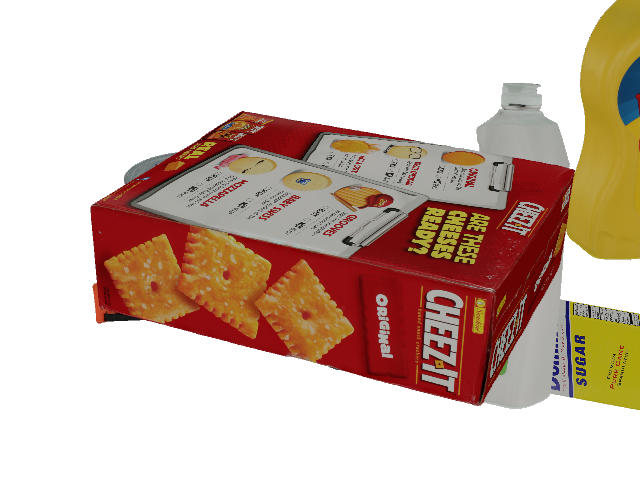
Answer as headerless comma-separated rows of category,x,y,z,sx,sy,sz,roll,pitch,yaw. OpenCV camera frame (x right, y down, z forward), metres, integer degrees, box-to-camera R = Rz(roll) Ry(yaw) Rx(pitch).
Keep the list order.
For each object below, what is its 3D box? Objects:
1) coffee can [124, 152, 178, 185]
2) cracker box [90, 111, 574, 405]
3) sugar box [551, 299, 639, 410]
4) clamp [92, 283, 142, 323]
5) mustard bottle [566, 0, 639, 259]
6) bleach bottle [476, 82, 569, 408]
coffee can,-0.136,-0.006,1.076,0.103,0.140,0.103,-4,26,2
cracker box,0.011,0.000,0.578,0.214,0.072,0.164,13,28,22
sugar box,0.286,0.116,1.074,0.176,0.093,0.048,8,21,7
clamp,-0.055,0.026,0.754,0.209,0.036,0.165,-13,16,-36
mustard bottle,0.196,-0.086,0.617,0.096,0.192,0.058,-10,29,-14
bleach bottle,0.144,0.001,0.852,0.103,0.251,0.067,13,15,41
